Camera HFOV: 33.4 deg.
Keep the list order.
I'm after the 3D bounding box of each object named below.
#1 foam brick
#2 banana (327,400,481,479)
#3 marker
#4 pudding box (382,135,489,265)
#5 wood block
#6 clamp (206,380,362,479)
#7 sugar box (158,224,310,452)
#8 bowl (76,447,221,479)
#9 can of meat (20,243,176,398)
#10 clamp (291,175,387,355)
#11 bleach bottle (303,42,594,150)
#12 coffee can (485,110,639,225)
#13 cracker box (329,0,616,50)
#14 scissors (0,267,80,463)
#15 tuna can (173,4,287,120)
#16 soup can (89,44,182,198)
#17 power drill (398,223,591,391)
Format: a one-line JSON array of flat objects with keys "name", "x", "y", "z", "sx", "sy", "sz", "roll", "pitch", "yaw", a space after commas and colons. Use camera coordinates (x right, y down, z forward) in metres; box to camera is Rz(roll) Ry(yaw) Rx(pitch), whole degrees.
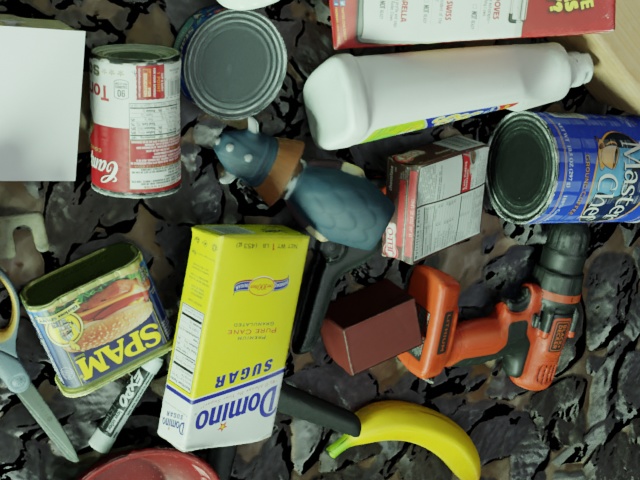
[{"name": "foam brick", "x": 0.045, "y": 0.078, "z": 0.962, "sx": 0.078, "sy": 0.053, "sz": 0.051, "roll": -21, "pitch": 118, "yaw": -20}, {"name": "banana", "x": 0.097, "y": 0.195, "z": 1.049, "sx": 0.197, "sy": 0.037, "sz": 0.070, "roll": 20, "pitch": 115, "yaw": -32}, {"name": "marker", "x": -0.154, "y": 0.123, "z": 0.890, "sx": 0.020, "sy": 0.020, "sz": 0.121, "roll": 31, "pitch": 93, "yaw": -34}, {"name": "pudding box", "x": 0.101, "y": -0.037, "z": 0.935, "sx": 0.113, "sy": 0.039, "sz": 0.090, "roll": -19, "pitch": 121, "yaw": -45}, {"name": "wood block", "x": 0.247, "y": -0.209, "z": 0.938, "sx": 0.205, "sy": 0.090, "sz": 0.091, "roll": 40, "pitch": 87, "yaw": -34}, {"name": "clamp", "x": -0.056, "y": 0.134, "z": 0.935, "sx": 0.164, "sy": 0.036, "sz": 0.210, "roll": -24, "pitch": 117, "yaw": -14}, {"name": "sugar box", "x": -0.068, "y": 0.076, "z": 0.849, "sx": 0.093, "sy": 0.048, "sz": 0.176, "roll": 0, "pitch": 103, "yaw": -42}, {"name": "bowl", "x": -0.162, "y": 0.237, "z": 0.909, "sx": 0.161, "sy": 0.055, "sz": 0.162, "roll": -11, "pitch": 114, "yaw": -25}, {"name": "can of meat", "x": -0.172, "y": 0.060, "z": 0.833, "sx": 0.102, "sy": 0.058, "sz": 0.084, "roll": -27, "pitch": 118, "yaw": -17}, {"name": "clamp", "x": -0.006, "y": 0.001, "z": 0.913, "sx": 0.120, "sy": 0.039, "sz": 0.171, "roll": 41, "pitch": 80, "yaw": -31}, {"name": "bleach bottle", "x": 0.118, "y": -0.128, "z": 0.882, "sx": 0.250, "sy": 0.103, "sz": 0.068, "roll": -11, "pitch": 88, "yaw": -20}, {"name": "coffee can", "x": 0.237, "y": -0.066, "z": 0.980, "sx": 0.140, "sy": 0.103, "sz": 0.103, "roll": -1, "pitch": 110, "yaw": -28}, {"name": "cracker box", "x": 0.110, "y": -0.236, "z": 0.805, "sx": 0.214, "sy": 0.072, "sz": 0.164, "roll": -3, "pitch": 114, "yaw": 8}, {"name": "scissors", "x": -0.257, "y": 0.109, "z": 0.830, "sx": 0.096, "sy": 0.016, "sz": 0.202, "roll": -19, "pitch": 117, "yaw": -20}, {"name": "tuna can", "x": -0.071, "y": -0.138, "z": 0.824, "sx": 0.086, "sy": 0.034, "sz": 0.086, "roll": -11, "pitch": 114, "yaw": -25}, {"name": "soup can", "x": -0.135, "y": -0.089, "z": 0.788, "sx": 0.068, "sy": 0.069, "sz": 0.102, "roll": -7, "pitch": 112, "yaw": -27}, {"name": "power drill", "x": 0.171, "y": 0.062, "z": 1.022, "sx": 0.187, "sy": 0.057, "sz": 0.184, "roll": 1, "pitch": 109, "yaw": -29}]
